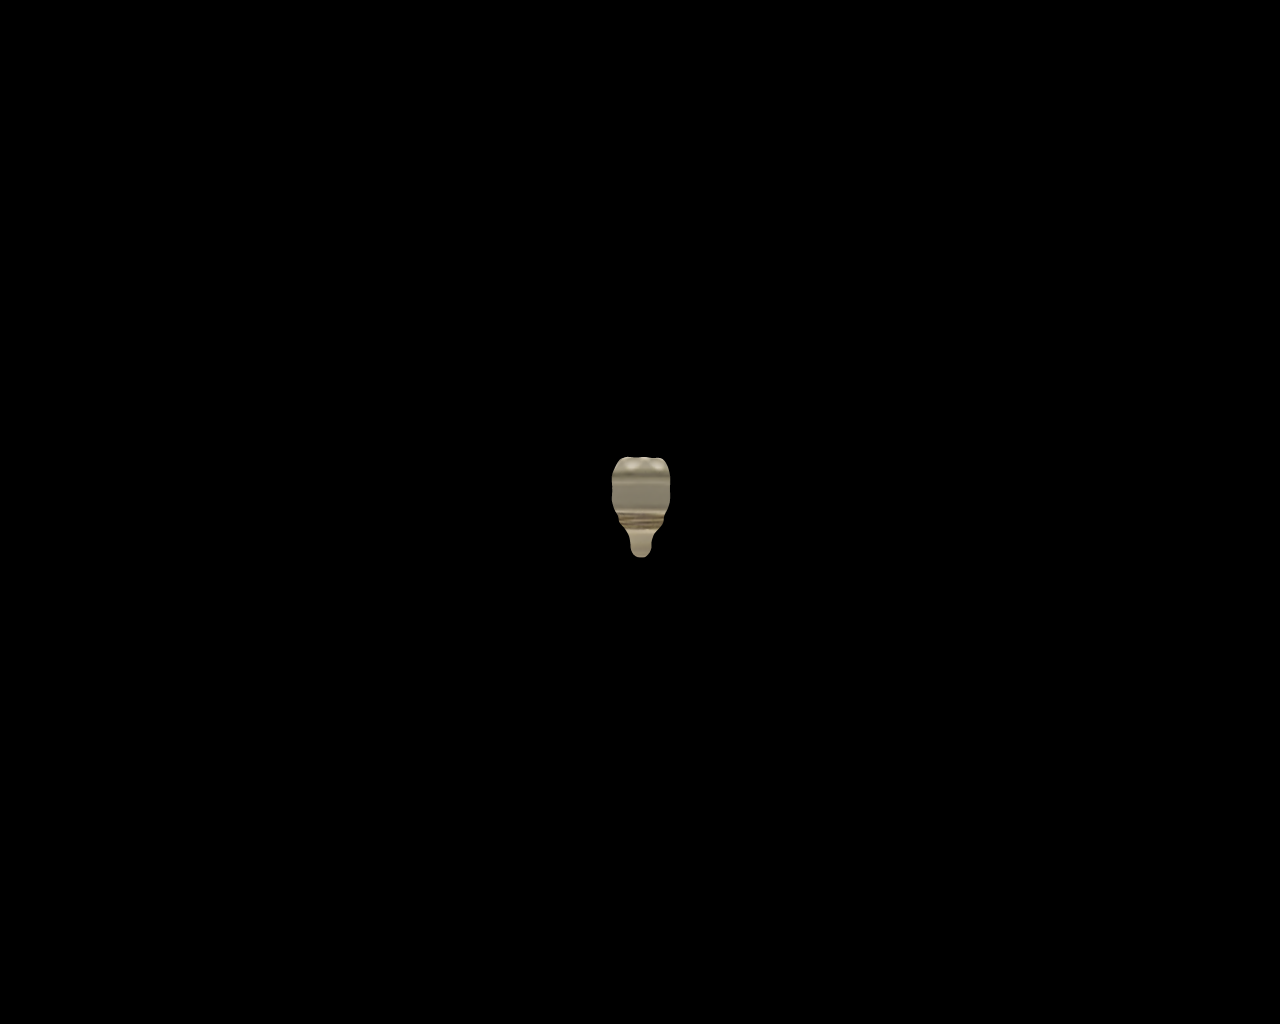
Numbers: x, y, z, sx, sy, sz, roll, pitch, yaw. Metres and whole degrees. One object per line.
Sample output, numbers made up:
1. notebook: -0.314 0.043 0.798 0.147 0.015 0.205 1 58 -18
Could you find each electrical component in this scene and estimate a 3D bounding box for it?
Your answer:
1. electrical component: 0.001 -0.003 0.650 0.035 0.061 0.035 0 0 0
